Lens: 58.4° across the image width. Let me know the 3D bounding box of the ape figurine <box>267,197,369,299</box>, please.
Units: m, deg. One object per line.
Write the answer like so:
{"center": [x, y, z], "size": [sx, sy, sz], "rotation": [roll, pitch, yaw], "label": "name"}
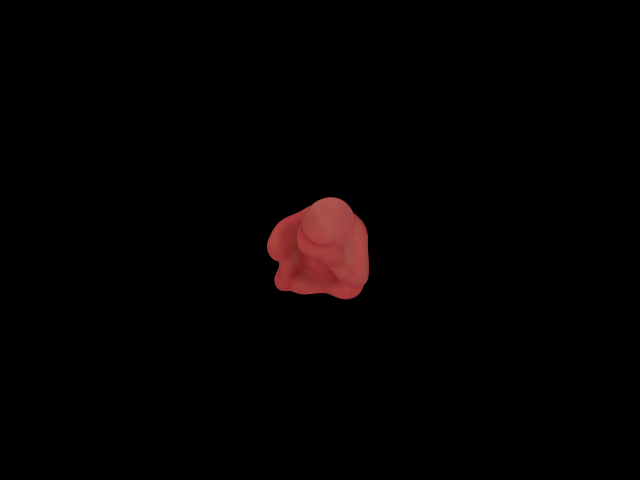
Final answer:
{"center": [0.004, 0.001, 0.400], "size": [0.076, 0.092, 0.077], "rotation": [-38, 68, -18], "label": "ape figurine"}
